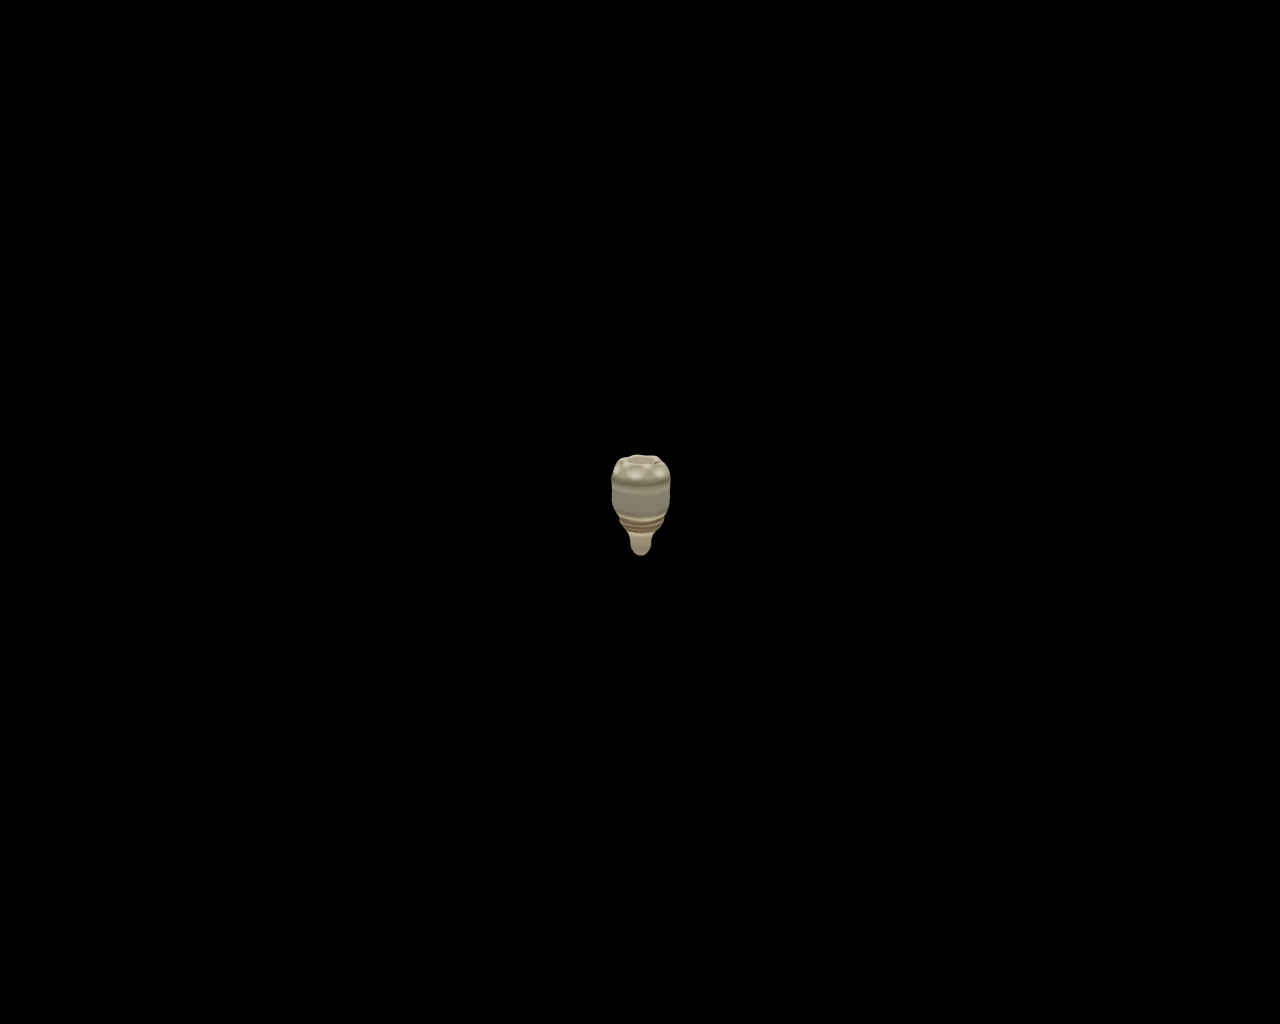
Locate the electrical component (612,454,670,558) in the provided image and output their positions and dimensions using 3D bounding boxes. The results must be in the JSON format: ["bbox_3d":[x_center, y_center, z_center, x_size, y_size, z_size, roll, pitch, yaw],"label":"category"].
[{"bbox_3d":[0.001,-0.003,0.650,0.035,0.061,0.035,0,17,0],"label":"electrical component"}]
